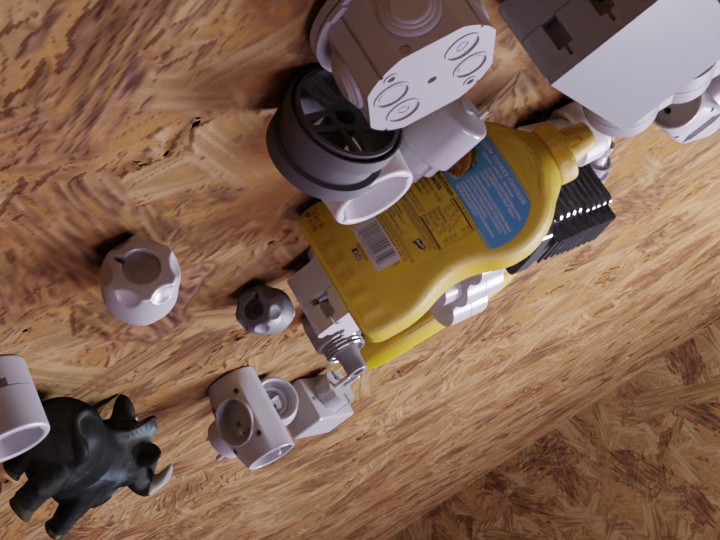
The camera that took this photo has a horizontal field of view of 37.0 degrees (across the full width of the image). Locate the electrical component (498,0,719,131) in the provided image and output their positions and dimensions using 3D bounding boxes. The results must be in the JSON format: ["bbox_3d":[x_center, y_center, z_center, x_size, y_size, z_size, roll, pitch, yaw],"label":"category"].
[{"bbox_3d":[0.149,-0.140,0.604,0.089,0.061,0.150,-38,161,21],"label":"electrical component"}]

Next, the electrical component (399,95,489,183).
[{"bbox_3d":[0.040,-0.075,0.641,0.078,0.040,0.040,-41,160,29],"label":"electrical component"}]

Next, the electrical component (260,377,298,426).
[{"bbox_3d":[-0.086,0.126,0.984,0.066,0.048,0.055,-19,167,-32],"label":"electrical component"}]

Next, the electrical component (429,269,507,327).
[{"bbox_3d":[0.077,0.007,0.910,0.074,0.052,0.138,-23,161,-21],"label":"electrical component"}]

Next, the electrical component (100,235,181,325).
[{"bbox_3d":[-0.124,0.011,0.606,0.043,0.043,0.062,-24,163,-21],"label":"electrical component"}]

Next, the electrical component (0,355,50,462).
[{"bbox_3d":[-0.220,0.086,0.649,0.055,0.047,0.055,-28,162,-10],"label":"electrical component"}]

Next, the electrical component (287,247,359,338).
[{"bbox_3d":[0.000,0.000,0.758,0.089,0.055,0.050,-37,161,20],"label":"electrical component"}]

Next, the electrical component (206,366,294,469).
[{"bbox_3d":[-0.105,0.136,0.925,0.079,0.077,0.044,-41,160,31],"label":"electrical component"}]

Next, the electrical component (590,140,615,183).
[{"bbox_3d":[0.186,-0.083,0.868,0.035,0.035,0.061,-20,157,-31],"label":"electrical component"}]

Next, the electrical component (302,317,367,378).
[{"bbox_3d":[-0.016,0.057,0.877,0.043,0.062,0.043,-28,162,-10],"label":"electrical component"}]

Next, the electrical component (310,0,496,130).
[{"bbox_3d":[0.021,-0.108,0.503,0.080,0.051,0.080,-27,162,-10],"label":"electrical component"}]

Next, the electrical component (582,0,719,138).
[{"bbox_3d":[0.209,-0.146,0.702,0.138,0.052,0.073,-31,163,1],"label":"electrical component"}]

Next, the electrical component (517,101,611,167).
[{"bbox_3d":[0.142,-0.091,0.759,0.055,0.045,0.045,-26,162,-15],"label":"electrical component"}]

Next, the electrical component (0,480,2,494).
[{"bbox_3d":[-0.285,0.170,0.792,0.040,0.040,0.046,-17,152,-38],"label":"electrical component"}]

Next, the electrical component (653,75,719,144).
[{"bbox_3d":[0.268,-0.138,0.835,0.079,0.043,0.077,-40,161,25],"label":"electrical component"}]

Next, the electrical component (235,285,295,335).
[{"bbox_3d":[-0.063,0.029,0.772,0.035,0.035,0.061,-35,165,13],"label":"electrical component"}]

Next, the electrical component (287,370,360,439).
[{"bbox_3d":[-0.033,0.124,1.061,0.077,0.047,0.066,-39,161,23],"label":"electrical component"}]

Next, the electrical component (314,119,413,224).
[{"bbox_3d":[-0.003,-0.058,0.606,0.055,0.047,0.055,-28,162,-10],"label":"electrical component"}]
